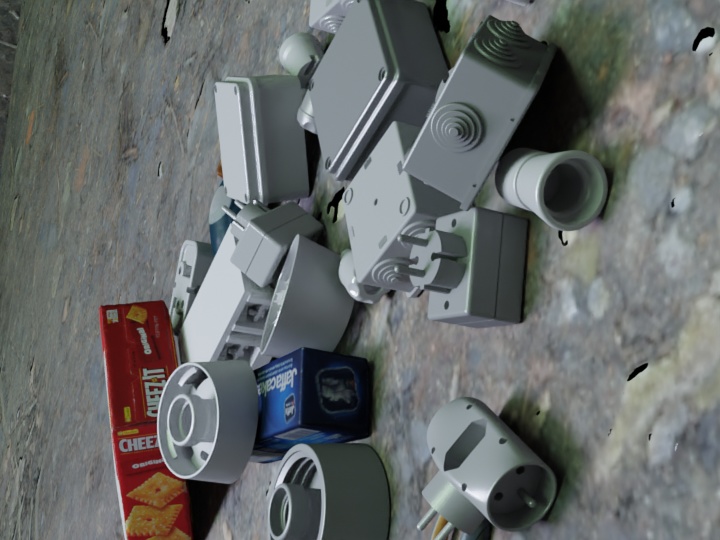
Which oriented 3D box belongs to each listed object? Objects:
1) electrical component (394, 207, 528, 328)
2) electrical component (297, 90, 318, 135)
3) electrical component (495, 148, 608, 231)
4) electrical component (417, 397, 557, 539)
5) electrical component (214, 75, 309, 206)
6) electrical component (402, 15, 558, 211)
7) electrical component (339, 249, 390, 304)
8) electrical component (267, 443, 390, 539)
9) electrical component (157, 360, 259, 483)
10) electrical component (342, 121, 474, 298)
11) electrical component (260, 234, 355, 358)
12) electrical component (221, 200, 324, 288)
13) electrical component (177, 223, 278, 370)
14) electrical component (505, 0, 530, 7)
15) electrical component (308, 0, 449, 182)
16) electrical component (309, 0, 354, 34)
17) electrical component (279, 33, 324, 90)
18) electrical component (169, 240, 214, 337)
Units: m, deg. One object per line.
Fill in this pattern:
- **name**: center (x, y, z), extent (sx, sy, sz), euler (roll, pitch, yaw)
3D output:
- **electrical component**: center (0.055, -0.004, 0.649), extent (0.047, 0.077, 0.065), euler (-13, 68, 62)
- **electrical component**: center (-0.029, -0.148, 0.923), extent (0.061, 0.035, 0.035), euler (-65, 29, 21)
- **electrical component**: center (0.105, -0.049, 0.610), extent (0.065, 0.044, 0.044), euler (-147, 70, -67)
- **electrical component**: center (0.062, 0.122, 0.609), extent (0.079, 0.043, 0.077), euler (-51, 30, 3)
- **electrical component**: center (-0.090, -0.118, 0.969), extent (0.078, 0.057, 0.113), euler (-157, 60, -63)
- **electrical component**: center (0.071, -0.096, 0.642), extent (0.099, 0.048, 0.099), euler (-62, -2, 32)
- **electrical component**: center (0.000, 0.000, 0.807), extent (0.061, 0.035, 0.035), euler (49, 124, 61)
- **electrical component**: center (-0.031, 0.176, 0.773), extent (0.108, 0.060, 0.108), euler (-34, 51, 56)
- **electrical component**: center (-0.116, 0.119, 0.852), extent (0.099, 0.064, 0.099), euler (-12, 74, 48)
- **electrical component**: center (0.031, -0.043, 0.746), extent (0.099, 0.048, 0.099), euler (-53, 36, 42)
- **electrical component**: center (-0.046, 0.025, 0.851), extent (0.099, 0.064, 0.099), euler (-49, 30, 41)
- **electrical component**: center (-0.084, -0.034, 0.917), extent (0.077, 0.066, 0.047), euler (39, 124, 14)
- **electrical component**: center (-0.109, 0.046, 0.976), extent (0.150, 0.062, 0.089), euler (-60, 32, 34)
- **electrical component**: center (0.089, -0.227, 0.699), extent (0.099, 0.048, 0.099), euler (-68, 28, 21)
- **electrical component**: center (0.013, -0.136, 0.807), extent (0.108, 0.056, 0.108), euler (-55, 35, 40)
- **electrical component**: center (-0.002, -0.248, 0.891), extent (0.100, 0.048, 0.099), euler (-22, 61, 60)
- **electrical component**: center (-0.047, -0.186, 0.969), extent (0.040, 0.040, 0.046), euler (-63, 36, 30)
- **electrical component**: center (-0.150, 0.022, 1.072), extent (0.054, 0.059, 0.095), euler (12, 91, 64)
